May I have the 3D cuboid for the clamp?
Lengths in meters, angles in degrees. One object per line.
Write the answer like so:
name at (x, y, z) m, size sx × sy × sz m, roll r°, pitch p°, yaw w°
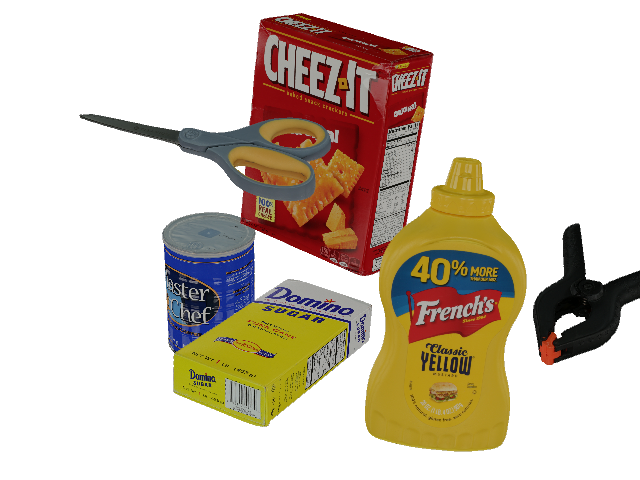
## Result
clamp at (0.249, 0.048, 1.020) m, size 0.171 × 0.039 × 0.120 m, roll -36°, pitch 42°, yaw -28°

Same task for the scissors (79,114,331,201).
scissors at (-0.079, -0.082, 0.810) m, size 0.202 × 0.016 × 0.096 m, roll 26°, pitch 47°, yaw 27°

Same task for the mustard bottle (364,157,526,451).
mustard bottle at (0.085, 0.041, 0.705) m, size 0.096 × 0.192 × 0.058 m, roll 6°, pitch 13°, yaw 2°

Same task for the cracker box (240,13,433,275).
cracker box at (0.009, -0.093, 1.024) m, size 0.164 × 0.214 × 0.071 m, roll 24°, pitch 29°, yaw 34°

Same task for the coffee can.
coffee can at (-0.124, 0.052, 1.209) m, size 0.103 × 0.140 × 0.103 m, roll 1°, pitch 27°, yaw -1°

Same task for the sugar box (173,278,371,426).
sugar box at (-0.037, 0.091, 0.919) m, size 0.093 × 0.048 × 0.175 m, roll 17°, pitch 30°, yaw 26°
